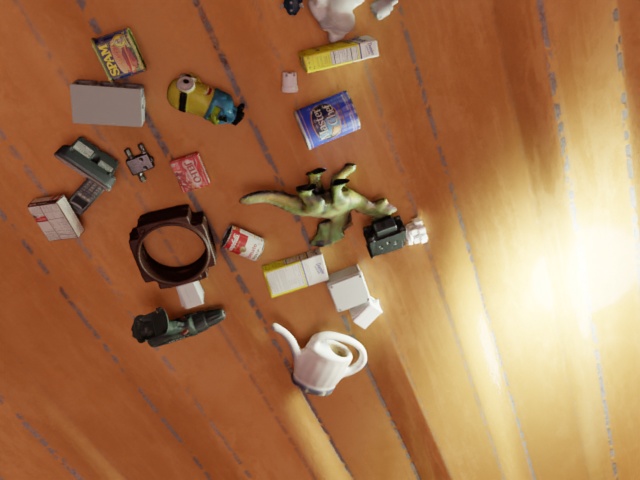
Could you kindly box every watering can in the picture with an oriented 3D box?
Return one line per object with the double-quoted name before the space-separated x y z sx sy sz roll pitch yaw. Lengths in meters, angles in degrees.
"watering can" -0.025 0.366 1.593 0.346 0.106 0.221 18 112 -20

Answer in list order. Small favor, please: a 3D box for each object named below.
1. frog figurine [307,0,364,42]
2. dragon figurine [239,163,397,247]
"frog figurine" 0.042 -0.545 1.183 0.138 0.124 0.156 -29 155 -5
"dragon figurine" 0.004 -0.070 1.395 0.411 0.125 0.237 -12 126 -4
